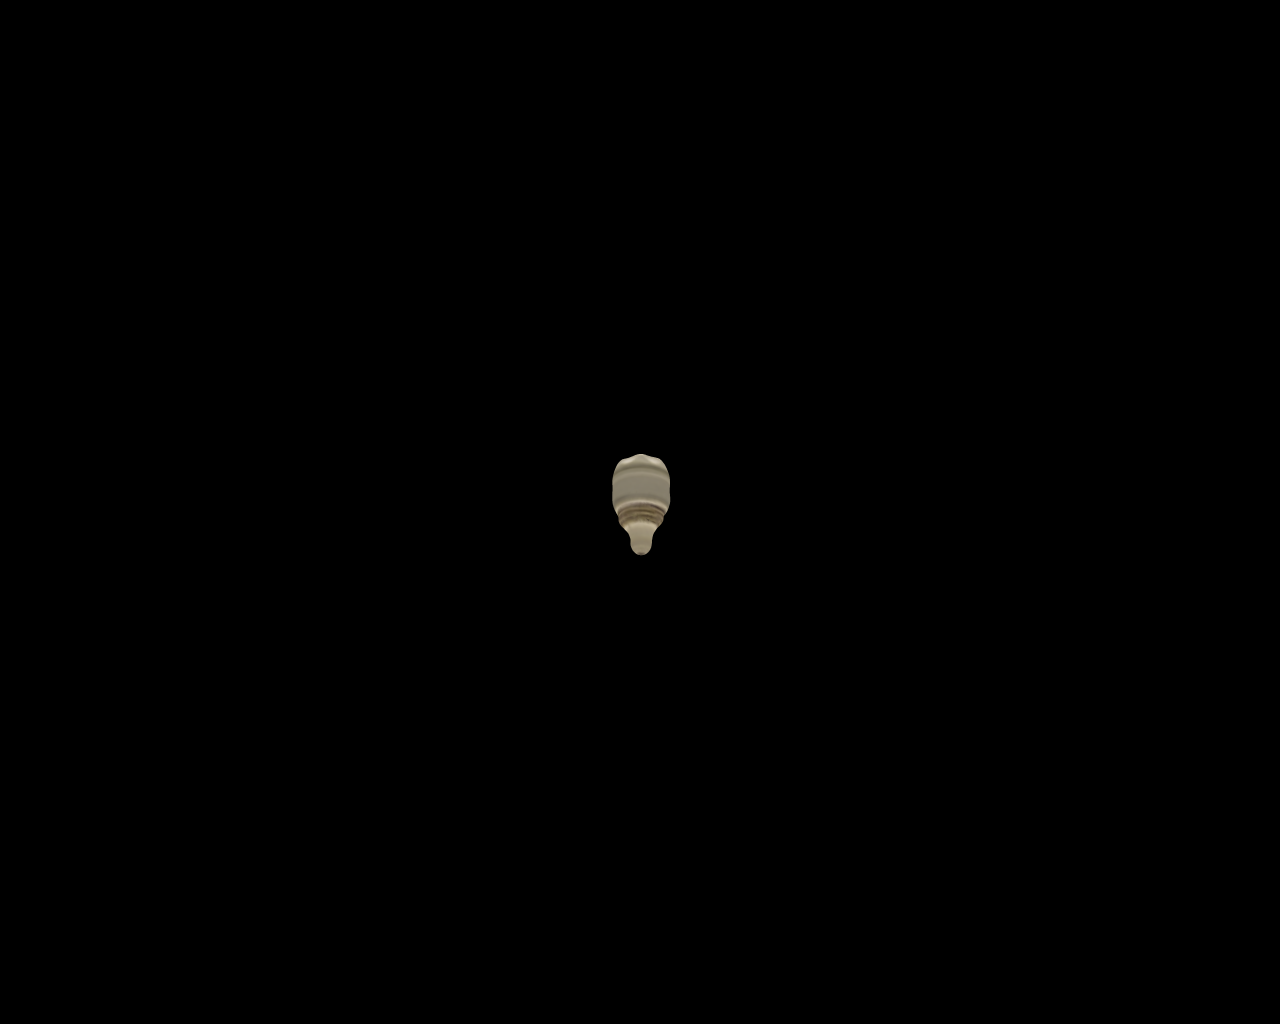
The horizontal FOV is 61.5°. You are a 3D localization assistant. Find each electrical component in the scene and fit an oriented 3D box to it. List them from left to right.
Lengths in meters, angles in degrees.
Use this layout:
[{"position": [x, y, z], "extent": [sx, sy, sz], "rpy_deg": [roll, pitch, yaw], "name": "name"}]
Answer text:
[{"position": [0.001, -0.003, 0.650], "extent": [0.035, 0.061, 0.035], "rpy_deg": [0, -23, 0], "name": "electrical component"}]
